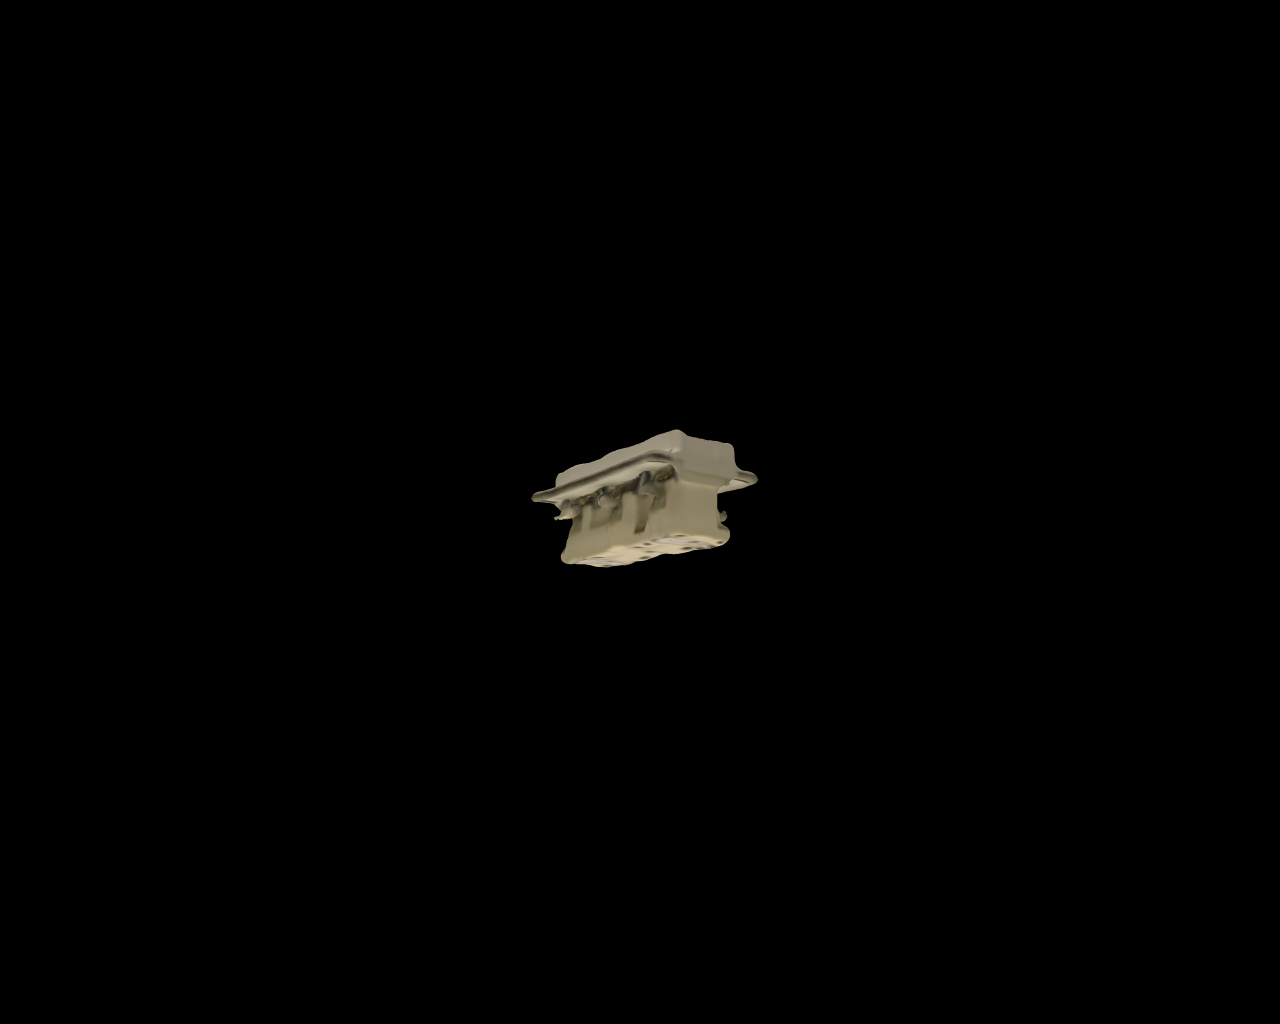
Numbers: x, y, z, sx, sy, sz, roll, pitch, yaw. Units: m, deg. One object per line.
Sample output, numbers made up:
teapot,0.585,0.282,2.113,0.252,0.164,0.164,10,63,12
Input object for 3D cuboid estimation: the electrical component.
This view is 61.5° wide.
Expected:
electrical component,0.001,-0.003,0.650,0.079,0.063,0.121,11,-17,-38
